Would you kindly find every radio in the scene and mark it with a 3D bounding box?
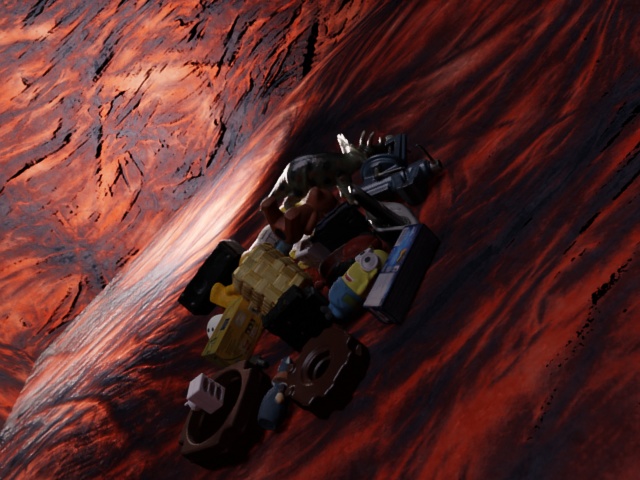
[{"bbox_3d":[-0.305,0.110,1.554,0.229,0.073,0.131,-55,-13,4],"label":"radio"}]

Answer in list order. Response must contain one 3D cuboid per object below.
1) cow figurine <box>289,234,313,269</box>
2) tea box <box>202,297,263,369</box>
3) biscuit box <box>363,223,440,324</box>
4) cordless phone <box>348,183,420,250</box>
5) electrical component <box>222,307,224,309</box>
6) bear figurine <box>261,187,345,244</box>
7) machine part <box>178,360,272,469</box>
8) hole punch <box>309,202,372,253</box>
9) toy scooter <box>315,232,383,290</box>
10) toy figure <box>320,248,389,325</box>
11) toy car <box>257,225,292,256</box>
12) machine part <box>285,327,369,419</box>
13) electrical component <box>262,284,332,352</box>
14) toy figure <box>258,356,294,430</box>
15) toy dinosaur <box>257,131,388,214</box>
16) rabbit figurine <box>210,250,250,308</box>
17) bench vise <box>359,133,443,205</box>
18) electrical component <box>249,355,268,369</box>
[{"bbox_3d":[-0.001,-0.004,1.416,0.167,0.068,0.098,-34,21,27],"label":"cow figurine"},{"bbox_3d":[-0.212,0.241,1.359,0.068,0.098,0.169,-22,33,47],"label":"tea box"},{"bbox_3d":[0.161,0.062,1.038,0.059,0.062,0.202,-9,44,56],"label":"biscuit box"},{"bbox_3d":[0.120,-0.069,1.158,0.088,0.184,0.147,-46,23,15],"label":"cordless phone"},{"bbox_3d":[-0.254,0.175,1.595,0.102,0.045,0.078,-46,22,6],"label":"electrical component"},{"bbox_3d":[-0.034,-0.081,1.334,0.120,0.131,0.196,30,59,34],"label":"bear figurine"},{"bbox_3d":[-0.196,0.372,1.146,0.201,0.087,0.201,-30,28,35],"label":"machine part"},{"bbox_3d":[0.058,-0.026,1.294,0.142,0.115,0.092,-39,17,19],"label":"hole punch"},{"bbox_3d":[0.052,0.056,1.189,0.184,0.075,0.135,-31,8,36],"label":"toy scooter"},{"bbox_3d":[0.080,0.095,1.107,0.180,0.089,0.082,-53,53,11],"label":"toy figure"},{"bbox_3d":[-0.133,0.007,1.577,0.161,0.103,0.109,-52,23,-13],"label":"toy car"},{"bbox_3d":[0.010,0.247,1.021,0.179,0.056,0.179,-37,26,21],"label":"machine part"},{"bbox_3d":[-0.043,0.164,1.166,0.134,0.114,0.058,-45,26,11],"label":"electrical component"},{"bbox_3d":[-0.080,0.305,1.085,0.064,0.057,0.154,-21,30,36],"label":"toy figure"},{"bbox_3d":[-0.007,-0.180,1.466,0.405,0.192,0.131,-11,20,9],"label":"toy dinosaur"},{"bbox_3d":[-0.203,0.114,1.475,0.163,0.121,0.173,12,79,42],"label":"rabbit figurine"},{"bbox_3d":[0.188,-0.182,1.297,0.224,0.128,0.241,-31,36,37],"label":"bench vise"},{"bbox_3d":[-0.159,0.302,1.268,0.094,0.021,0.063,-7,46,58],"label":"electrical component"}]
